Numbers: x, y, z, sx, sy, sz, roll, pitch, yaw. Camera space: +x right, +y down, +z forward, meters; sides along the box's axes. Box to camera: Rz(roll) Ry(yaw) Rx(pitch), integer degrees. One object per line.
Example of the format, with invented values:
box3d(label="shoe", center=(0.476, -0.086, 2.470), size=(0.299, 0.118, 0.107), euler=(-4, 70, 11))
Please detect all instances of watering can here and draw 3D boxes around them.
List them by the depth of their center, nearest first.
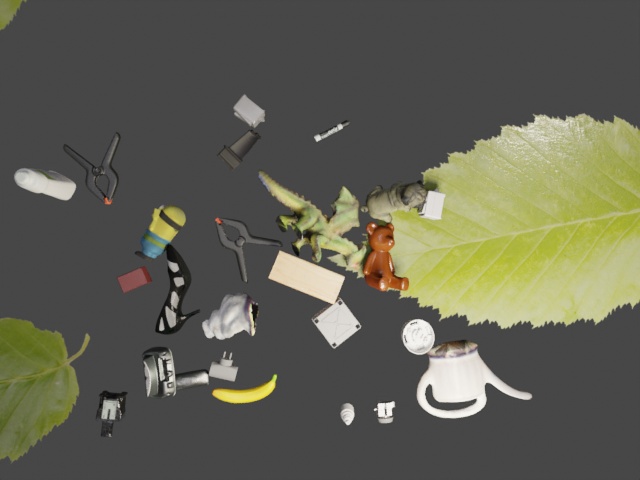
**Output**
box3d(label="watering can", center=(0.457, 0.413, 1.560), size=(0.348, 0.104, 0.225), euler=(-8, 88, -4))

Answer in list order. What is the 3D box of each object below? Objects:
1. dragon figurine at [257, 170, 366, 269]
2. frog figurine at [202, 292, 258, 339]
box3d(label="dragon figurine", center=(0.005, -0.079, 1.566), size=(0.245, 0.121, 0.410), euler=(-30, 92, -23))
box3d(label="frog figurine", center=(-0.269, 0.221, 1.506), size=(0.159, 0.120, 0.141), euler=(-6, 56, 4))
